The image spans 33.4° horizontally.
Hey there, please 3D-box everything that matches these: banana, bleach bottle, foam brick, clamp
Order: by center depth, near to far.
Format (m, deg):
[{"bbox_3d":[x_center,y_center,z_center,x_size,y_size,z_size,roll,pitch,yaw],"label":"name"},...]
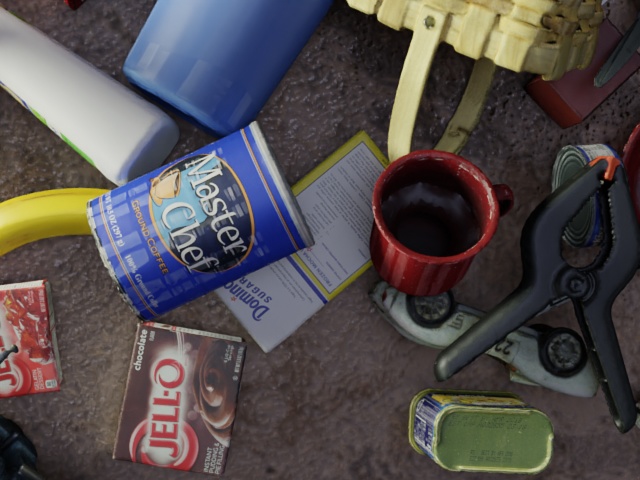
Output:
[{"bbox_3d":[0.181,0.036,0.818,0.164,0.036,0.210,9,94,-7],"label":"clamp"},{"bbox_3d":[-0.230,-0.139,0.832,0.251,0.102,0.068,37,87,3],"label":"bleach bottle"},{"bbox_3d":[-0.205,-0.009,0.857,0.197,0.037,0.069,-13,120,-4],"label":"banana"},{"bbox_3d":[0.222,-0.138,0.895,0.078,0.053,0.051,-43,94,-5],"label":"foam brick"}]

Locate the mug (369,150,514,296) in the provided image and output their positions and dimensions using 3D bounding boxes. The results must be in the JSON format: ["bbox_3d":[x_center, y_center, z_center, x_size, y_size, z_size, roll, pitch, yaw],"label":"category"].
[{"bbox_3d":[0.092,-0.012,0.807,0.117,0.081,0.093,-21,68,-14],"label":"mug"}]

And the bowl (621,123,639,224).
[{"bbox_3d":[0.319,-0.043,0.903,0.162,0.055,0.162,0,89,-6],"label":"bowl"}]

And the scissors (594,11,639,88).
[{"bbox_3d":[0.265,-0.202,0.886,0.201,0.016,0.096,-31,80,-28],"label":"scissors"}]

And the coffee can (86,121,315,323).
[{"bbox_3d":[-0.088,-0.013,0.797,0.140,0.103,0.103,-25,92,1],"label":"coffee can"}]

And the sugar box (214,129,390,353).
[{"bbox_3d":[-0.006,0.001,0.872,0.176,0.048,0.093,-39,93,-2],"label":"sugar box"}]

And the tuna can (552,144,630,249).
[{"bbox_3d":[0.222,-0.036,0.877,0.033,0.086,0.086,-5,90,-9],"label":"tuna can"}]

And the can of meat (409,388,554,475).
[{"bbox_3d":[0.130,0.155,0.865,0.102,0.084,0.057,3,89,-7],"label":"can of meat"}]

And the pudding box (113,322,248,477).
[{"bbox_3d":[-0.112,0.128,0.861,0.090,0.039,0.113,11,88,-6],"label":"pudding box"}]

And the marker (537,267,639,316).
[{"bbox_3d":[0.232,0.033,0.911,0.121,0.020,0.020,-23,92,-6],"label":"marker"}]

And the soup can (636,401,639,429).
[{"bbox_3d":[0.320,0.133,0.895,0.102,0.068,0.068,-42,94,-5],"label":"soup can"}]

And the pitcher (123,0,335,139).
[{"bbox_3d":[-0.057,-0.208,0.827,0.149,0.145,0.243,31,89,15],"label":"pitcher"}]

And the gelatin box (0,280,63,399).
[{"bbox_3d":[-0.247,0.080,0.844,0.073,0.030,0.089,-6,101,-7],"label":"gelatin box"}]

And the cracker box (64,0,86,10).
[{"bbox_3d":[-0.218,-0.318,0.839,0.213,0.072,0.164,43,84,-5],"label":"cracker box"}]
